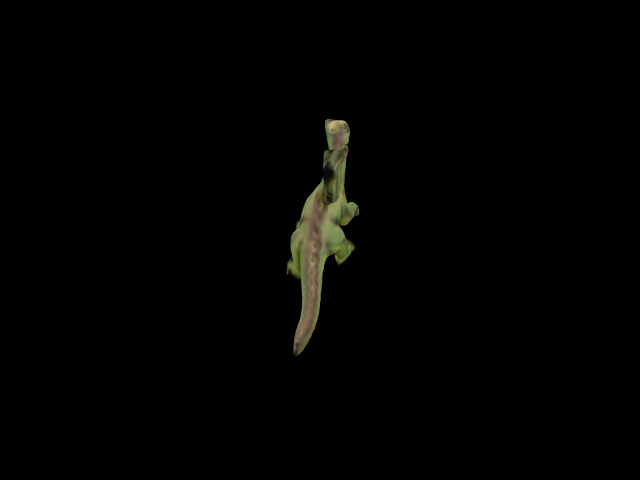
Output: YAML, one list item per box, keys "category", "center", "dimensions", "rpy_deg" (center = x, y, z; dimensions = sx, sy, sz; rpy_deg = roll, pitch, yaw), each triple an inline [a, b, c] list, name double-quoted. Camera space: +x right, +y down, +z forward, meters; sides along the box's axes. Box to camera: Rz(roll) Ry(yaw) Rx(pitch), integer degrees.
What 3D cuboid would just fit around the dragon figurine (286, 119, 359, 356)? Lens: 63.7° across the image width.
- category: "dragon figurine"
  center: [0.003, -0.043, 0.850]
  dimensions: [0.122, 0.420, 0.237]
  rpy_deg: [5, -38, 4]
